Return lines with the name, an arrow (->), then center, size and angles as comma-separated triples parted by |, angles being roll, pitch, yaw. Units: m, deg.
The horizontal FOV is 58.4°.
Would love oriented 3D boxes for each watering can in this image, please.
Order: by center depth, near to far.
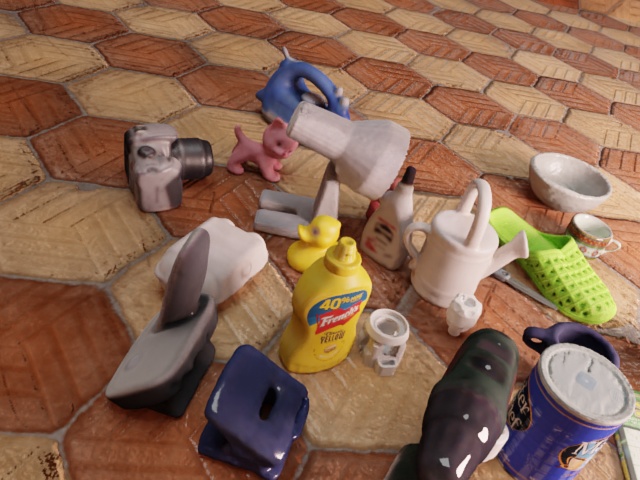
watering can -> 0.215, -0.001, 0.837 | 0.173, 0.194, 0.100 | -2, 40, -20

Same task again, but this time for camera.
camera -> -0.240, -0.129, 0.925 | 0.137, 0.101, 0.143 | -7, 43, -26

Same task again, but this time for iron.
iron -> -0.009, -0.279, 1.155 | 0.257, 0.141, 0.119 | 37, 43, 27

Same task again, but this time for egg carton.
egg carton -> -0.143, 0.032, 0.779 | 0.107, 0.069, 0.150 | 26, 39, 15

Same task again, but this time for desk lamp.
desk lamp -> 0.015, -0.102, 0.881 | 0.203, 0.213, 0.118 | 10, 38, -5

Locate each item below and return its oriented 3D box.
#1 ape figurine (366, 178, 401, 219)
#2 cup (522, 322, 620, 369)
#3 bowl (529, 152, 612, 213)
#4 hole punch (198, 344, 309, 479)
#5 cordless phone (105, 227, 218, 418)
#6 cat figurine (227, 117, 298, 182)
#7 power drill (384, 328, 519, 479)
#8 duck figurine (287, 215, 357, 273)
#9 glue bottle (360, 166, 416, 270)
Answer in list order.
ape figurine -> 0.119, -0.063, 0.966 | 0.078, 0.092, 0.076 | 6, 38, -11
cup -> 0.308, 0.164, 0.742 | 0.117, 0.095, 0.092 | 21, 38, 9
bowl -> 0.491, -0.105, 1.156 | 0.167, 0.075, 0.167 | 9, 38, -7
hole punch -> -0.064, 0.178, 0.604 | 0.101, 0.091, 0.109 | 18, 38, 5
cordless phone -> -0.162, 0.085, 0.612 | 0.094, 0.185, 0.147 | 15, 38, 1
cat figurine -> -0.093, -0.171, 1.012 | 0.128, 0.118, 0.067 | 10, 38, -6
power drill -> 0.122, 0.195, 0.548 | 0.075, 0.208, 0.230 | 27, 39, 16
duck figurine -> 0.008, 0.003, 0.852 | 0.105, 0.086, 0.077 | 7, 38, -10
glue bottle -> 0.113, -0.039, 0.868 | 0.078, 0.173, 0.037 | 33, 41, 23
